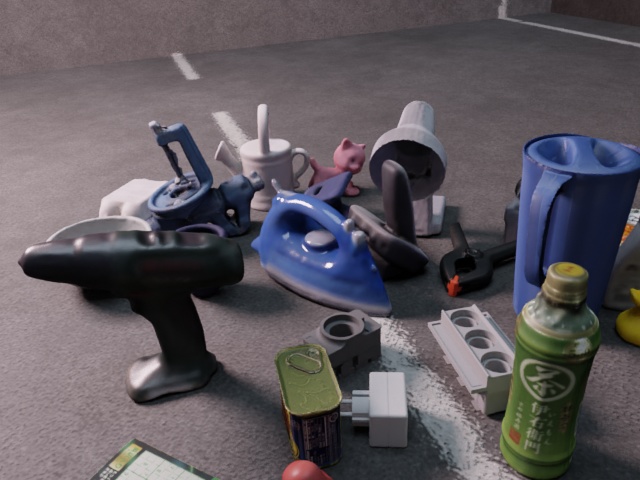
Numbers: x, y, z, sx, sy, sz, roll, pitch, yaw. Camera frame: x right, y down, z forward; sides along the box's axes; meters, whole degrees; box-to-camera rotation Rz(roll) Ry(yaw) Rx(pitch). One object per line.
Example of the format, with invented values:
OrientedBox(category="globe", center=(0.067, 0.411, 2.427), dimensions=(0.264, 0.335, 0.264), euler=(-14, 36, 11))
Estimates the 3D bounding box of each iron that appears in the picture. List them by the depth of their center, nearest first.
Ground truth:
OrientedBox(category="iron", center=(0.008, 0.003, 0.847), dimensions=(0.119, 0.141, 0.257), euler=(-27, 37, -36))

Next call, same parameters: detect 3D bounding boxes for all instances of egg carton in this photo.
OrientedBox(category="egg carton", center=(-0.337, -0.063, 1.075), dimensions=(0.107, 0.069, 0.150), euler=(7, 31, 18))

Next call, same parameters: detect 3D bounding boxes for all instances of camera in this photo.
OrientedBox(category="camera", center=(0.385, -0.046, 0.940), dimensions=(0.136, 0.101, 0.143), euler=(14, 33, 28))

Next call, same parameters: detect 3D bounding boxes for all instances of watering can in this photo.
OrientedBox(category="watering can", center=(-0.111, -0.162, 1.101), dimensions=(0.173, 0.194, 0.100), euler=(-14, 31, -19))

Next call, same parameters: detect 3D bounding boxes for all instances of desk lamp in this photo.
OrientedBox(category="desk lamp", center=(0.156, -0.114, 0.968), dimensions=(0.117, 0.214, 0.203), euler=(5, 30, 14))

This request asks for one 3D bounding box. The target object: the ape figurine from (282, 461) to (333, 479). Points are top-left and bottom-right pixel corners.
OrientedBox(category="ape figurine", center=(-0.011, 0.227, 0.496), dimensions=(0.076, 0.092, 0.078), euler=(15, 34, 30))

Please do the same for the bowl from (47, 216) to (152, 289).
OrientedBox(category="bowl", center=(-0.344, 0.029, 0.905), dimensions=(0.167, 0.075, 0.167), euler=(-2, 29, 2))

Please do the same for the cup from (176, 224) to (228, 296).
OrientedBox(category="cup", center=(-0.165, 0.037, 0.852), dimensions=(0.117, 0.095, 0.092), euler=(9, 31, 21))

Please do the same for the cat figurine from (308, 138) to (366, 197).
OrientedBox(category="cat figurine", center=(0.038, -0.149, 1.142), dimensions=(0.128, 0.118, 0.067), euler=(-10, 30, -12))

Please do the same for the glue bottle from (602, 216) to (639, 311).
OrientedBox(category="glue bottle", center=(0.422, 0.016, 0.750), dimensions=(0.078, 0.173, 0.037), euler=(7, 31, 17))

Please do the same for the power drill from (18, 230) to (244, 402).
OrientedBox(category="power drill", center=(-0.197, 0.080, 0.660), dimensions=(0.230, 0.209, 0.075), euler=(-12, 30, -15))

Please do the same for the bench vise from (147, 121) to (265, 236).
OrientedBox(category="bench vise", center=(-0.210, -0.110, 0.992), dimensions=(0.208, 0.220, 0.121), euler=(-22, 34, -30))

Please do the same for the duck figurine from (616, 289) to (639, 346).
OrientedBox(category="duck figurine", center=(0.432, 0.085, 0.714), dimensions=(0.104, 0.086, 0.077), euler=(3, 30, 10))

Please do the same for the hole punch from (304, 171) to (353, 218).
OrientedBox(category="hole punch", center=(0.008, -0.071, 1.033), dimensions=(0.101, 0.091, 0.109), euler=(4, 30, 13))

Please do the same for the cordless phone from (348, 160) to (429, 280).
OrientedBox(category="cordless phone", center=(0.101, -0.047, 0.882), dimensions=(0.094, 0.185, 0.147), euler=(-17, 32, -23))
